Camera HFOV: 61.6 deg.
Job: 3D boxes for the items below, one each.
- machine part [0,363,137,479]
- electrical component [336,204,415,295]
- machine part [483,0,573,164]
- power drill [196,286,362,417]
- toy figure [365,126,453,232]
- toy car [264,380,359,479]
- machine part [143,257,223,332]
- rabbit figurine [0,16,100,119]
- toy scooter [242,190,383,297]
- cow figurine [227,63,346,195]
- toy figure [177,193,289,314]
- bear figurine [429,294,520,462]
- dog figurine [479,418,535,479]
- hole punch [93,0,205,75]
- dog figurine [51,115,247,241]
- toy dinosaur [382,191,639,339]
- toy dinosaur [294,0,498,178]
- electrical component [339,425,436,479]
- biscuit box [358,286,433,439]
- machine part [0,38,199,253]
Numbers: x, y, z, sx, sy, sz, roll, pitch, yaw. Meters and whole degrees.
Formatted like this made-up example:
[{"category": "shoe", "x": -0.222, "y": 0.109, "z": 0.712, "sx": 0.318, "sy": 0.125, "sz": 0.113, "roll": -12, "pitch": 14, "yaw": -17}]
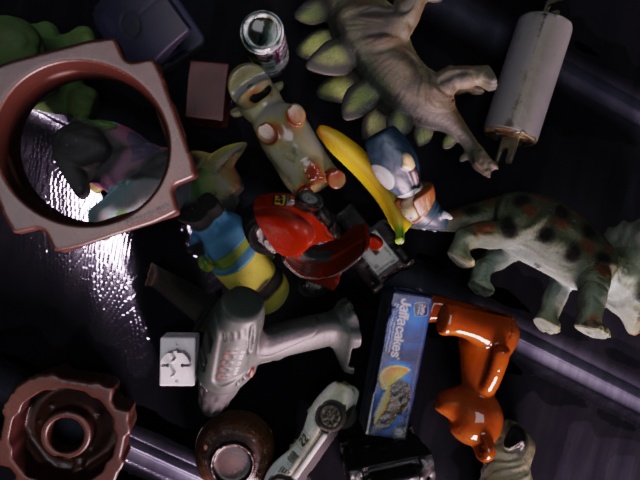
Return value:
[{"category": "machine part", "x": -0.336, "y": 0.255, "z": 0.722, "sx": 0.179, "sy": 0.056, "sz": 0.179, "roll": 0, "pitch": 92, "yaw": -5}, {"category": "electrical component", "x": 0.067, "y": 0.009, "z": 0.747, "sx": 0.075, "sy": 0.047, "sz": 0.119, "roll": -40, "pitch": 77, "yaw": -4}, {"category": "machine part", "x": 0.288, "y": -0.221, "z": 0.748, "sx": 0.079, "sy": 0.079, "sz": 0.243, "roll": 17, "pitch": 90, "yaw": -5}, {"category": "power drill", "x": -0.058, "y": 0.147, "z": 0.707, "sx": 0.207, "sy": 0.086, "sz": 0.231, "roll": -1, "pitch": 132, "yaw": -12}, {"category": "toy figure", "x": 0.112, "y": -0.071, "z": 0.690, "sx": 0.058, "sy": 0.064, "sz": 0.154, "roll": -30, "pitch": 103, "yaw": 12}, {"category": "toy car", "x": -0.014, "y": 0.281, "z": 0.734, "sx": 0.056, "sy": 0.073, "sz": 0.201, "roll": 34, "pitch": 89, "yaw": 23}, {"category": "machine part", "x": -0.177, "y": 0.078, "z": 0.727, "sx": 0.139, "sy": 0.039, "sz": 0.084, "roll": 37, "pitch": 123, "yaw": -1}, {"category": "rabbit figurine", "x": -0.360, "y": -0.228, "z": 0.652, "sx": 0.159, "sy": 0.170, "sz": 0.121, "roll": 11, "pitch": 89, "yaw": -5}, {"category": "toy scooter", "x": -0.001, "y": -0.002, "z": 0.674, "sx": 0.135, "sy": 0.075, "sz": 0.183, "roll": -21, "pitch": 132, "yaw": 22}, {"category": "cow figurine", "x": -0.052, "y": -0.146, "z": 0.713, "sx": 0.085, "sy": 0.127, "sz": 0.194, "roll": -36, "pitch": 108, "yaw": -2}, {"category": "toy figure", "x": -0.107, "y": 0.026, "z": 0.689, "sx": 0.082, "sy": 0.089, "sz": 0.180, "roll": -29, "pitch": 129, "yaw": 1}, {"category": "bear figurine", "x": 0.195, "y": 0.185, "z": 0.733, "sx": 0.132, "sy": 0.120, "sz": 0.195, "roll": 15, "pitch": 95, "yaw": -1}, {"category": "dog figurine", "x": 0.273, "y": 0.369, "z": 0.758, "sx": 0.172, "sy": 0.121, "sz": 0.190, "roll": 49, "pitch": 63, "yaw": -40}, {"category": "hole punch", "x": -0.228, "y": -0.280, "z": 0.704, "sx": 0.116, "sy": 0.092, "sz": 0.142, "roll": -35, "pitch": 97, "yaw": 1}, {"category": "dog figurine", "x": -0.205, "y": -0.099, "z": 0.699, "sx": 0.219, "sy": 0.108, "sz": 0.191, "roll": -26, "pitch": 97, "yaw": -8}, {"category": "toy dinosaur", "x": 0.305, "y": 0.006, "z": 0.740, "sx": 0.405, "sy": 0.131, "sz": 0.192, "roll": 33, "pitch": 72, "yaw": 6}, {"category": "toy dinosaur", "x": 0.074, "y": -0.264, "z": 0.720, "sx": 0.198, "sy": 0.105, "sz": 0.471, "roll": -36, "pitch": 87, "yaw": 1}, {"category": "electrical component", "x": 0.090, "y": 0.304, "z": 0.716, "sx": 0.115, "sy": 0.134, "sz": 0.058, "roll": -12, "pitch": 93, "yaw": -6}, {"category": "biscuit box", "x": 0.104, "y": 0.167, "z": 0.749, "sx": 0.059, "sy": 0.063, "sz": 0.202, "roll": 10, "pitch": 91, "yaw": -6}, {"category": "machine part", "x": -0.252, "y": -0.101, "z": 0.593, "sx": 0.201, "sy": 0.087, "sz": 0.200, "roll": -20, "pitch": 98, "yaw": -12}]
